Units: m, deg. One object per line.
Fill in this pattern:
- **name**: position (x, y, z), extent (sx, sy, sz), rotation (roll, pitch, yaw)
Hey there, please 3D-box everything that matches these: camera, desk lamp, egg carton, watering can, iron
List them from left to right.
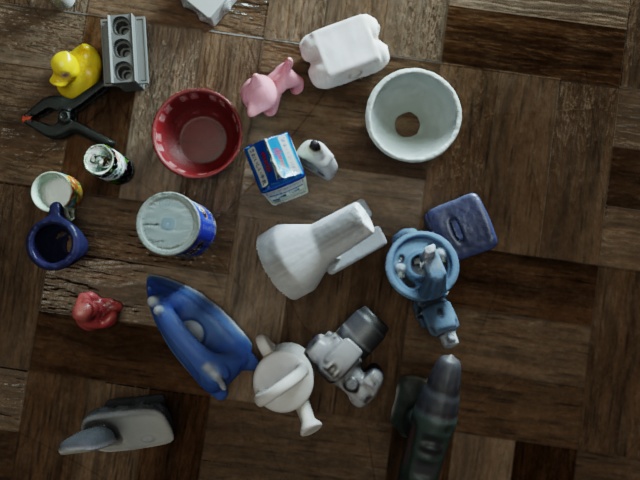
- **iron**: position (-0.225, 0.156, 0.971), extent (0.118, 0.141, 0.258), rotation (-44, 88, -2)
- **watering can**: position (-0.054, 0.235, 0.940), extent (0.173, 0.194, 0.101), rotation (37, 88, 2)
- **desk lamp**: position (0.009, 0.003, 0.942), extent (0.203, 0.213, 0.118), rotation (-30, 87, -1)
- **egg carton**: position (0.044, -0.337, 1.031), extent (0.150, 0.069, 0.107), rotation (-22, 87, -1)
- **camera**: position (0.065, 0.194, 0.988), extent (0.143, 0.101, 0.137), rotation (44, 88, 2)

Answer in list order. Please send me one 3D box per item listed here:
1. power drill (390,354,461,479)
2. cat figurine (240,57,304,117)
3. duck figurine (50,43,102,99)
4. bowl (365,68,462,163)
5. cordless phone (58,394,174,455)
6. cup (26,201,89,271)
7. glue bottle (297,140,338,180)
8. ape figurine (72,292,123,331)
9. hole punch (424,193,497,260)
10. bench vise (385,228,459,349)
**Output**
- **power drill**: position (0.169, 0.285, 0.929), extent (0.075, 0.208, 0.230), rotation (12, 87, 1)
- **cat figurine**: position (-0.090, -0.270, 1.004), extent (0.128, 0.117, 0.067), rotation (-44, 87, -2)
- **duck figurine**: position (-0.443, -0.310, 1.024), extent (0.077, 0.086, 0.104), rotation (31, 88, 2)
- **bowl**: position (0.162, -0.214, 1.021), extent (0.167, 0.074, 0.167), rotation (0, 87, 0)
- **cordless phone**: position (-0.330, 0.321, 0.942), extent (0.147, 0.185, 0.094), rotation (-10, 87, 0)
- **cup**: position (-0.449, -0.005, 1.004), extent (0.091, 0.095, 0.118), rotation (-1, 87, 1)
- **glue bottle**: position (-0.006, -0.144, 0.969), extent (0.078, 0.173, 0.037), rotation (34, 88, 2)
- **ape figurine**: position (-0.399, 0.125, 0.999), extent (0.076, 0.092, 0.078), rotation (-34, 87, -1)
- **hole punch**: position (0.244, -0.016, 1.003), extent (0.101, 0.091, 0.109), rotation (-22, 87, -1)
- **bench vise**: position (0.192, 0.071, 0.934), extent (0.121, 0.219, 0.207), rotation (-38, 87, -1)
